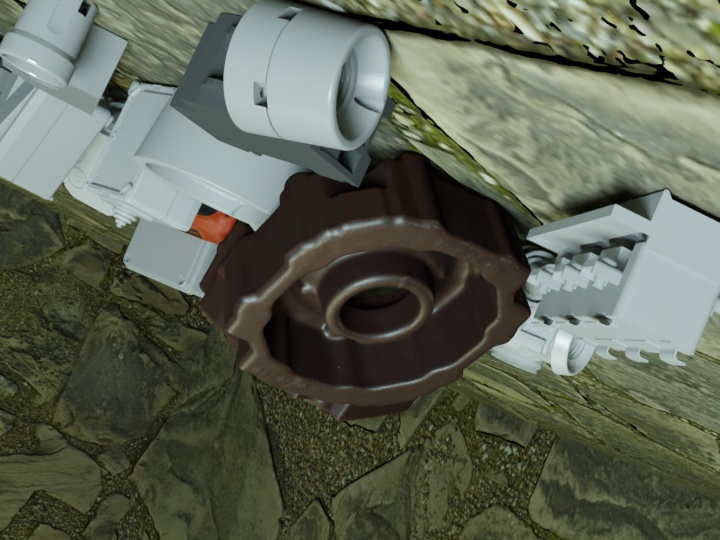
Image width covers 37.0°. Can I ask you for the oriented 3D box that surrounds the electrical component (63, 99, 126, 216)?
[{"bbox_3d":[-0.186,-0.085,0.820,0.080,0.080,0.051,23,-144,13],"label":"electrical component"}]

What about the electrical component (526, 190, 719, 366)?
[{"bbox_3d":[0.128,0.006,0.515,0.079,0.063,0.121,25,174,-6],"label":"electrical component"}]

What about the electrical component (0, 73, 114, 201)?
[{"bbox_3d":[-0.217,-0.109,0.743,0.061,0.096,0.061,29,-159,-34],"label":"electrical component"}]

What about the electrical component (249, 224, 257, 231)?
[{"bbox_3d":[-0.049,-0.055,0.741,0.083,0.047,0.075,21,157,40],"label":"electrical component"}]

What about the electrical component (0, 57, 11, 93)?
[{"bbox_3d":[-0.276,-0.145,0.803,0.078,0.058,0.057,20,175,34],"label":"electrical component"}]

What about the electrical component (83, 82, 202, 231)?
[{"bbox_3d":[-0.133,-0.068,0.716,0.062,0.096,0.061,17,171,47],"label":"electrical component"}]

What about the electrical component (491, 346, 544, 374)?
[{"bbox_3d":[0.136,0.051,0.878,0.045,0.055,0.045,24,174,3],"label":"electrical component"}]

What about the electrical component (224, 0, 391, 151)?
[{"bbox_3d":[-0.019,-0.077,0.427,0.047,0.055,0.055,17,171,24],"label":"electrical component"}]

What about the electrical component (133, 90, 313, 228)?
[{"bbox_3d":[-0.075,-0.070,0.649,0.108,0.060,0.108,24,174,3],"label":"electrical component"}]

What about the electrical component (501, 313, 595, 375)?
[{"bbox_3d":[0.141,0.043,0.794,0.057,0.058,0.078,23,174,33],"label":"electrical component"}]

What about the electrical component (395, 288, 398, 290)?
[{"bbox_3d":[0.000,0.000,0.784,0.100,0.099,0.048,21,159,28],"label":"electrical component"}]

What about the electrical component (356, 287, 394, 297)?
[{"bbox_3d":[0.007,-0.024,0.711,0.047,0.083,0.076,20,-149,34],"label":"electrical component"}]

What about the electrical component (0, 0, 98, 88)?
[{"bbox_3d":[-0.168,-0.128,0.583,0.040,0.046,0.040,24,174,3],"label":"electrical component"}]

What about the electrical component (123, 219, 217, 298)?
[{"bbox_3d":[-0.170,-0.034,1.084,0.109,0.108,0.056,19,174,40],"label":"electrical component"}]

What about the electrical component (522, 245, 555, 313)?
[{"bbox_3d":[0.107,0.006,0.674,0.043,0.043,0.062,26,172,-14],"label":"electrical component"}]
